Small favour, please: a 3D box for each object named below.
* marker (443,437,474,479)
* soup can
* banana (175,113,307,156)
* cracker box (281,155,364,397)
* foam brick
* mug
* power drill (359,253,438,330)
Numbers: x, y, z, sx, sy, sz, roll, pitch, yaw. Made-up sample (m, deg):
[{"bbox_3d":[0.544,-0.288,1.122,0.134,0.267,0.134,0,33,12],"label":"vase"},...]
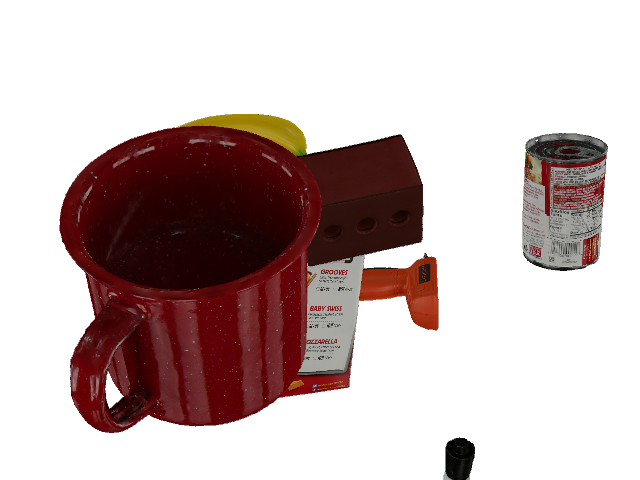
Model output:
[{"bbox_3d":[0.088,0.176,0.707,0.020,0.121,0.020,1,36,-1],"label":"marker"},{"bbox_3d":[0.209,-0.033,0.916,0.068,0.102,0.068,-3,24,1],"label":"soup can"},{"bbox_3d":[-0.100,-0.129,1.314,0.198,0.037,0.069,6,40,15],"label":"banana"},{"bbox_3d":[-0.049,0.035,0.936,0.164,0.214,0.072,-5,27,-21],"label":"cracker box"},{"bbox_3d":[0.022,-0.025,0.676,0.078,0.053,0.051,-13,45,-8],"label":"foam brick"},{"bbox_3d":[-0.051,0.024,0.399,0.093,0.081,0.117,19,47,19],"label":"mug"},{"bbox_3d":[0.043,0.068,1.238,0.188,0.057,0.184,1,27,6],"label":"power drill"}]
